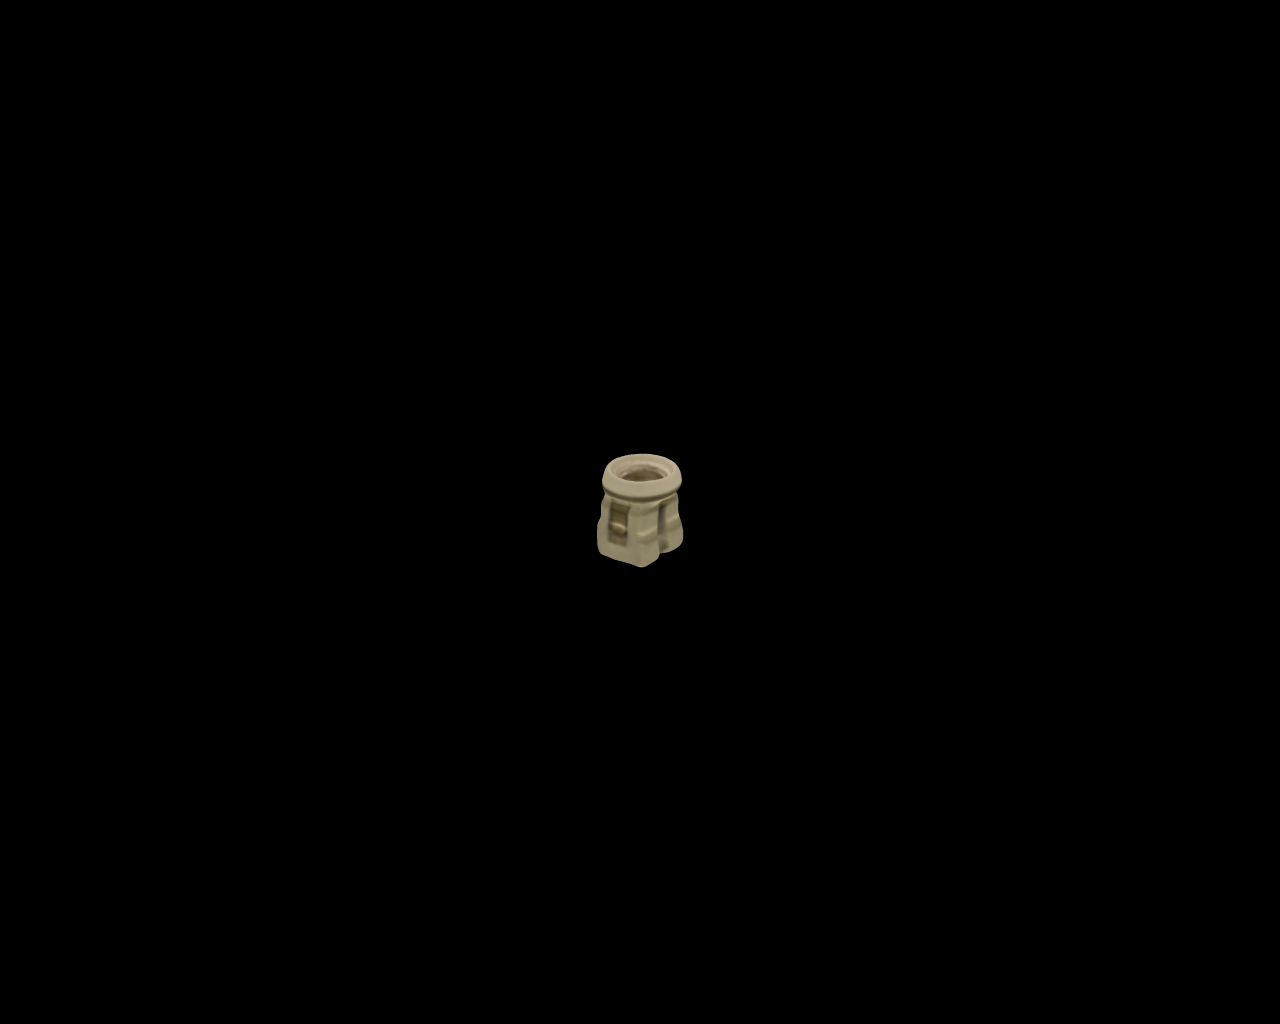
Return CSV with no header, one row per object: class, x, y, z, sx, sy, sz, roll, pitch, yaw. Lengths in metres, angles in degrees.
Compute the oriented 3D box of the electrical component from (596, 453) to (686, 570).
electrical component,0.001,-0.003,0.650,0.048,0.055,0.066,17,29,32
